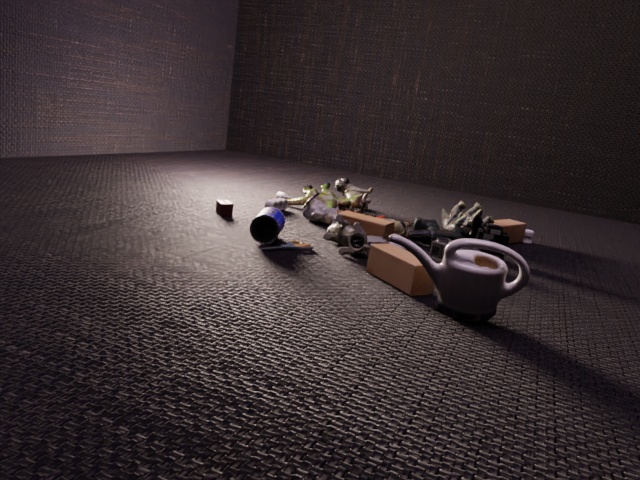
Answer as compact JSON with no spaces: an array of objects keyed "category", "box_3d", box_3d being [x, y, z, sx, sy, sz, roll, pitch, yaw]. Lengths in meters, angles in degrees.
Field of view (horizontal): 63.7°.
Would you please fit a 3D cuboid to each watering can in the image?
[{"category":"watering can","box_3d":[0.339,0.089,1.300,0.348,0.220,0.106,9,30,11]}]

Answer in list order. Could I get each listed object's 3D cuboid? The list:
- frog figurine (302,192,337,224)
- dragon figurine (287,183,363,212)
[{"category":"frog figurine","box_3d":[0.007,-0.110,2.180,0.160,0.122,0.138,46,9,4]},{"category":"dragon figurine","box_3d":[-0.006,-0.167,2.362,0.411,0.120,0.246,-11,22,-5]}]
